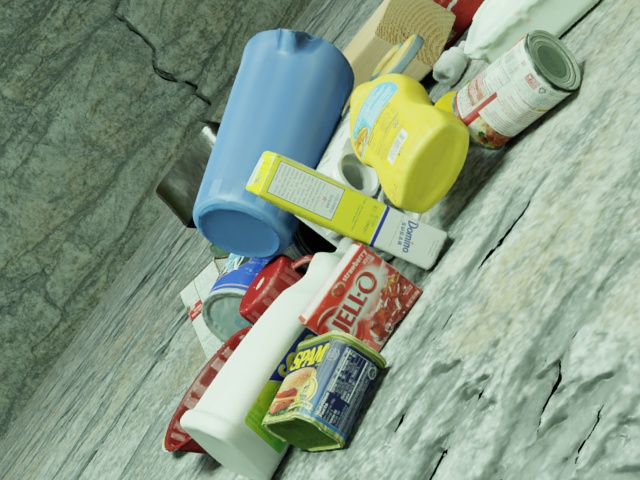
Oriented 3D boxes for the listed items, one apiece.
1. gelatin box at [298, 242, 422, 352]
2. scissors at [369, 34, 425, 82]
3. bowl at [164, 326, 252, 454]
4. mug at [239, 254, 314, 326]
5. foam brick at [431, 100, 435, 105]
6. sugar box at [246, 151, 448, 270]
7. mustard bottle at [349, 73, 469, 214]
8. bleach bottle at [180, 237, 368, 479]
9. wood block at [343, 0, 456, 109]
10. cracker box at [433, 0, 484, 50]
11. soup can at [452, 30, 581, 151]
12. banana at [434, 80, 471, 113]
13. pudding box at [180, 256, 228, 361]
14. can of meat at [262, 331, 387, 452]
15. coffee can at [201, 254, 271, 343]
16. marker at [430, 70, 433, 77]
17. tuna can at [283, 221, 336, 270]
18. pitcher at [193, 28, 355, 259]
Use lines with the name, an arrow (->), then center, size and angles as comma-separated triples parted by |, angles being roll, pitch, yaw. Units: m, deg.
gelatin box -> 0.036, 0.058, 0.955 | 0.089, 0.073, 0.030 | -54, 13, -3
scissors -> 0.050, -0.163, 1.255 | 0.202, 0.016, 0.096 | -49, 14, 12
bowl -> -0.100, 0.174, 1.158 | 0.162, 0.055, 0.162 | -49, 14, 16
mug -> -0.025, 0.061, 1.137 | 0.117, 0.081, 0.093 | -46, 15, 29
foam brick -> 0.099, -0.146, 1.256 | 0.053, 0.078, 0.051 | -35, 21, 48
sugar box -> 0.023, -0.027, 0.991 | 0.048, 0.176, 0.093 | -64, 12, 1
mustard bottle -> 0.074, -0.109, 1.044 | 0.096, 0.058, 0.192 | -64, 30, 20
bleach bottle -> -0.027, 0.097, 1.011 | 0.068, 0.102, 0.250 | 8, 57, 41
wood block -> 0.091, -0.247, 1.445 | 0.090, 0.090, 0.206 | -66, 10, -21
cracker box -> 0.202, -0.378, 1.508 | 0.164, 0.072, 0.213 | -48, 15, 22
soup can -> 0.179, -0.137, 0.980 | 0.102, 0.068, 0.068 | -39, 19, 44
banana -> 0.154, -0.137, 1.134 | 0.070, 0.037, 0.198 | -52, 13, 9
pudding box -> -0.125, 0.090, 1.361 | 0.039, 0.113, 0.090 | -6, -28, -46
can of meat -> 0.002, 0.133, 0.922 | 0.084, 0.057, 0.102 | -62, 15, -24
coffee can -> -0.067, 0.049, 1.264 | 0.103, 0.102, 0.140 | -39, 19, 45
marker -> 0.151, -0.236, 1.433 | 0.020, 0.020, 0.121 | -50, 14, 14
tuna can -> -0.008, 0.002, 1.223 | 0.034, 0.086, 0.086 | -39, 19, 40
pitcher -> -0.052, -0.098, 1.177 | 0.145, 0.149, 0.242 | -21, 42, 45
